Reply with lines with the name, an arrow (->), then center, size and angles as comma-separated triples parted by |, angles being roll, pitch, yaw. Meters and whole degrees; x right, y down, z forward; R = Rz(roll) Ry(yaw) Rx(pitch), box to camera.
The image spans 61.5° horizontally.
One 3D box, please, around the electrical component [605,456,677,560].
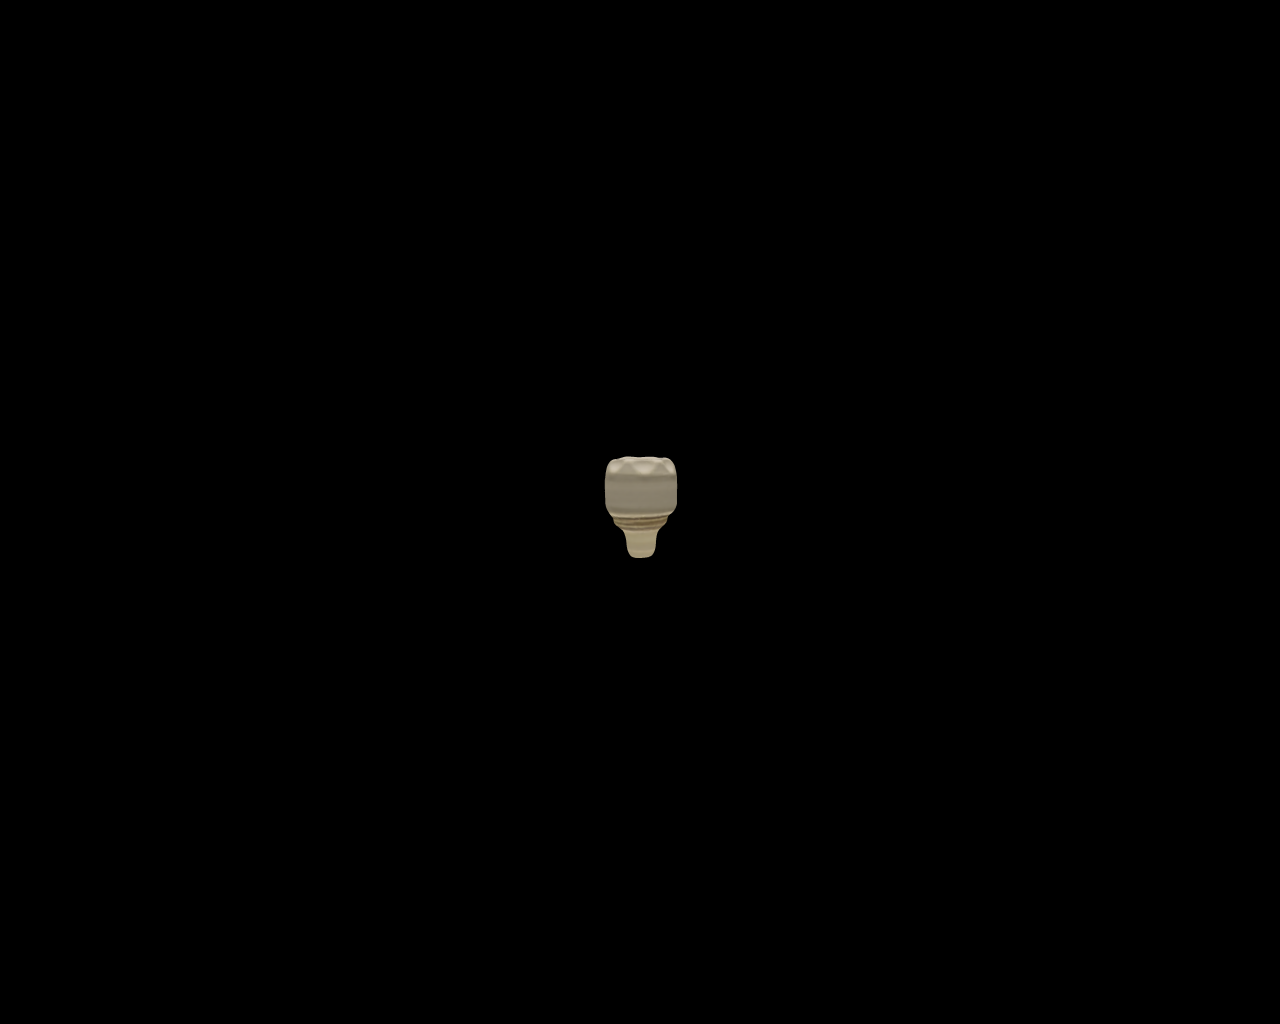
electrical component -> 0.001, -0.003, 0.650 | 0.043, 0.062, 0.043 | 0, 6, 0
